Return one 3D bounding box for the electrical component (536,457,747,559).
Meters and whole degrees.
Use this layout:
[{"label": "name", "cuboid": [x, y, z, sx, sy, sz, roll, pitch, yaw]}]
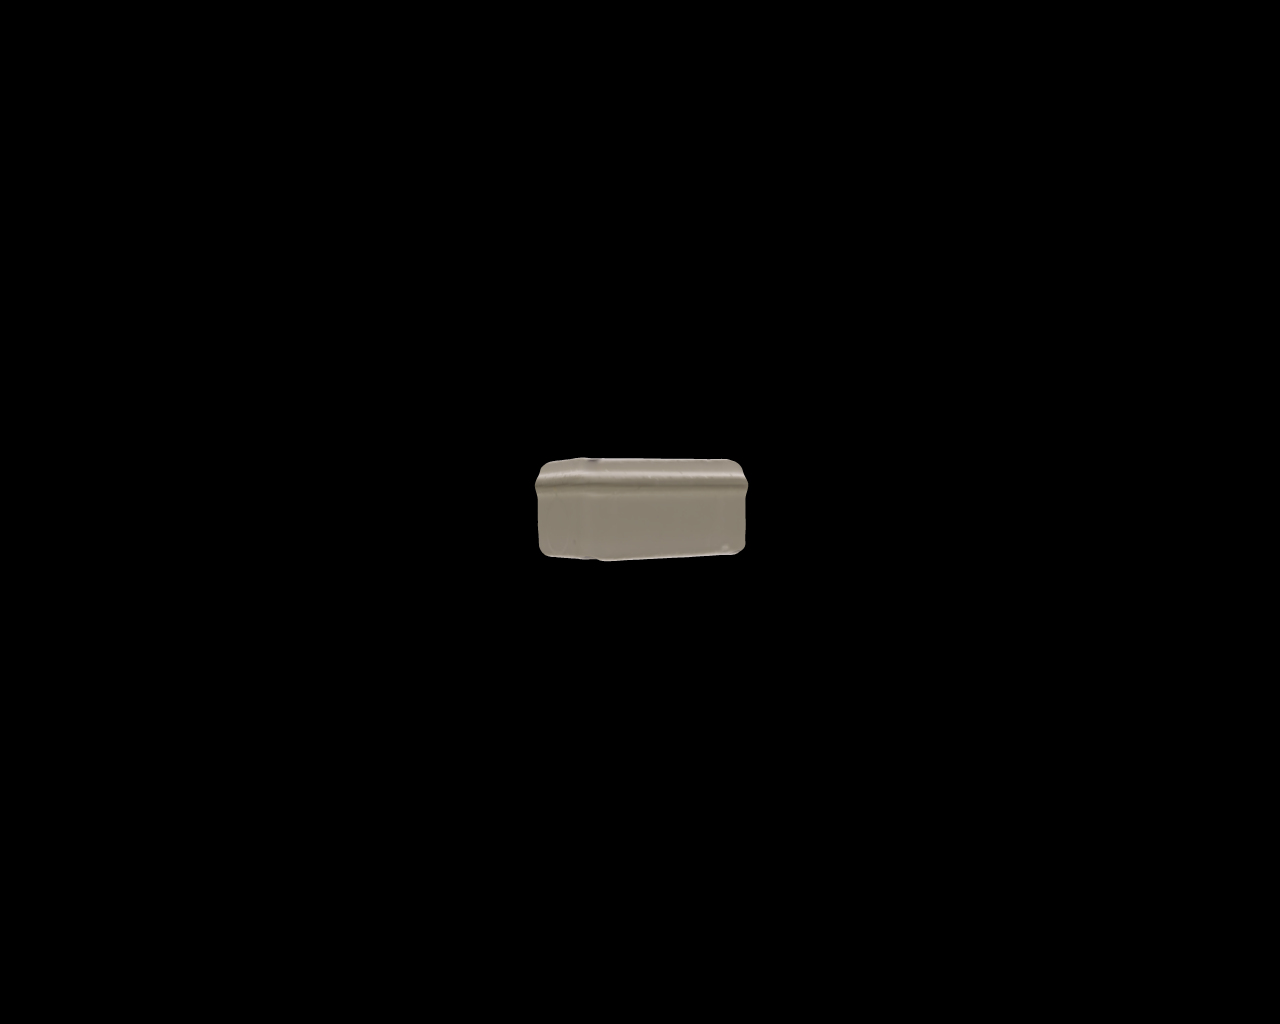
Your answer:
[{"label": "electrical component", "cuboid": [0.001, -0.003, 0.650, 0.113, 0.057, 0.078, 0, 0, -28]}]
